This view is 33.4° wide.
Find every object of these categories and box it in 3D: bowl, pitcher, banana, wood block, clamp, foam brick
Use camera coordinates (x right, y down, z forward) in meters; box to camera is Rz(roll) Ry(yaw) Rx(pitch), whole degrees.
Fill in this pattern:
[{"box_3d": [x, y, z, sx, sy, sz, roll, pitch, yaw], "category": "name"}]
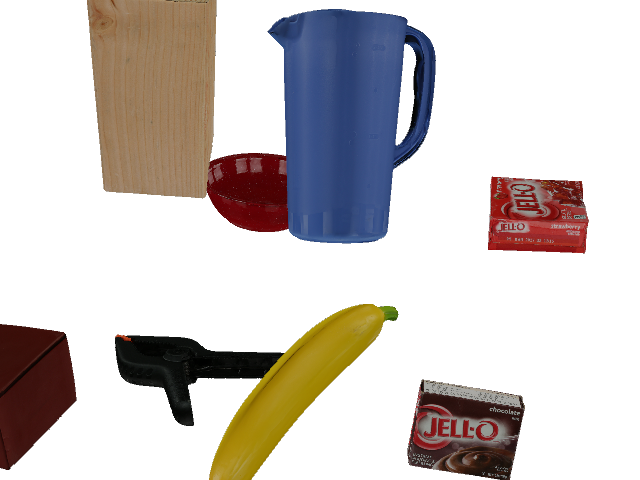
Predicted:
[{"box_3d": [-0.070, -0.054, 1.312, 0.162, 0.055, 0.162, 5, 26, -2], "category": "bowl"}, {"box_3d": [0.032, -0.123, 1.143, 0.149, 0.243, 0.144, 4, 7, 23], "category": "pitcher"}, {"box_3d": [-0.016, 0.110, 0.763, 0.037, 0.197, 0.069, 39, -11, 38], "category": "banana"}, {"box_3d": [-0.133, -0.139, 0.872, 0.091, 0.090, 0.206, 4, -42, -3], "category": "wood block"}, {"box_3d": [-0.145, 0.133, 1.085, 0.210, 0.036, 0.164, 9, 18, 34], "category": "clamp"}, {"box_3d": [-0.197, 0.095, 0.666, 0.053, 0.051, 0.078, 7, 29, 21], "category": "foam brick"}]

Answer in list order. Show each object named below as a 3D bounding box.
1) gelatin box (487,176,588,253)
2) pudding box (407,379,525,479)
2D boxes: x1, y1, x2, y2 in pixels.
[{"box_3d": [0.169, -0.021, 0.833, 0.073, 0.030, 0.089, 3, 24, 9], "category": "gelatin box"}, {"box_3d": [0.156, 0.204, 1.150, 0.113, 0.090, 0.039, 8, 21, 1], "category": "pudding box"}]
